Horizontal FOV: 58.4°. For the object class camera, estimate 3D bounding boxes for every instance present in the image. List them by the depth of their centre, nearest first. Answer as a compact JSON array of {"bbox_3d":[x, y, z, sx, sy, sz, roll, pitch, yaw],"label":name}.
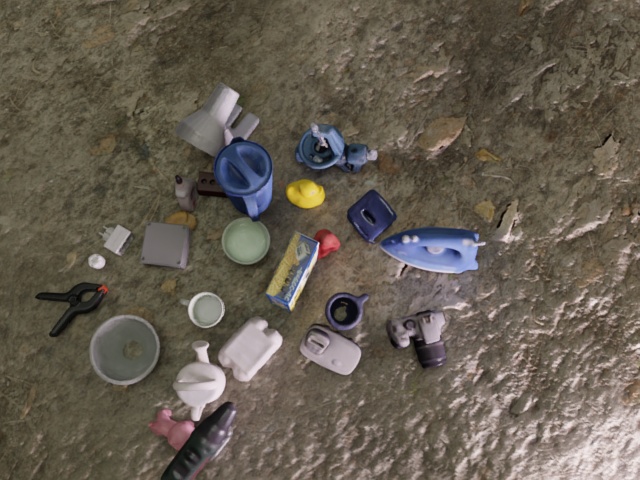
[{"bbox_3d":[0.250,0.248,1.410,0.143,0.101,0.137,-13,79,-5],"label":"camera"}]

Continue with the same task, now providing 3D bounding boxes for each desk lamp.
[{"bbox_3d":[-0.258,-0.293,1.447,0.118,0.213,0.203,32,79,5],"label":"desk lamp"}]

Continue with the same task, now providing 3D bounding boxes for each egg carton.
[{"bbox_3d":[-0.172,0.266,1.407,0.107,0.069,0.150,41,80,6],"label":"egg carton"}]

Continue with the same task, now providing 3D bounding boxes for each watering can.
[{"bbox_3d":[-0.284,0.326,1.327,0.101,0.194,0.173,-19,79,-5],"label":"watering can"}]

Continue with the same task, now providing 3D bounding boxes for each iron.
[{"bbox_3d":[0.281,0.011,1.440,0.258,0.141,0.119,4,78,-1],"label":"iron"}]

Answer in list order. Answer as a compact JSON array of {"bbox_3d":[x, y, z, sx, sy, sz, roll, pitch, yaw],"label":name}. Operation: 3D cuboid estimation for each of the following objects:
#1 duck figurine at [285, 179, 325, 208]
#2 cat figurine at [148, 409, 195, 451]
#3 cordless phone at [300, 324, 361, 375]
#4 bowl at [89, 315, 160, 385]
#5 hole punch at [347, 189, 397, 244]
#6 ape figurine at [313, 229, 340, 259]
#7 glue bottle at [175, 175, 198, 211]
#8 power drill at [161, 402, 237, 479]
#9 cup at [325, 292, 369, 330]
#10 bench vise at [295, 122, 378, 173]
[{"bbox_3d":[-0.038,-0.129,1.486,0.104,0.086,0.077,7,78,0],"label":"duck figurine"},{"bbox_3d":[-0.341,0.449,1.338,0.127,0.118,0.067,22,78,3],"label":"cat figurine"},{"bbox_3d":[0.027,0.256,1.357,0.147,0.185,0.094,23,78,3],"label":"cordless phone"},{"bbox_3d":[-0.466,0.267,1.394,0.167,0.075,0.167,0,78,-2],"label":"bowl"},{"bbox_3d":[0.132,-0.060,1.475,0.101,0.091,0.108,-39,82,-9],"label":"hole punch"},{"bbox_3d":[0.013,0.005,1.457,0.078,0.092,0.076,7,78,0],"label":"ape figurine"},{"bbox_3d":[-0.339,-0.129,1.431,0.037,0.173,0.078,6,78,0],"label":"glue bottle"},{"bbox_3d":[-0.258,0.455,1.294,0.075,0.208,0.230,37,79,6],"label":"power drill"},{"bbox_3d":[0.067,0.172,1.423,0.118,0.095,0.091,-33,81,-8],"label":"cup"},{"bbox_3d":[0.040,-0.249,1.446,0.207,0.220,0.121,-9,78,-4],"label":"bench vise"}]
